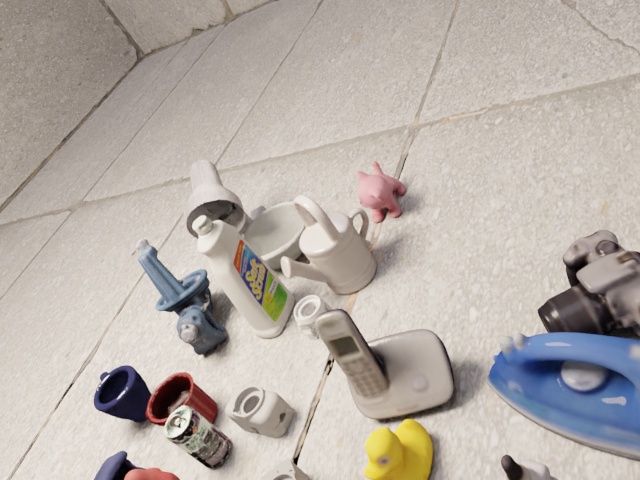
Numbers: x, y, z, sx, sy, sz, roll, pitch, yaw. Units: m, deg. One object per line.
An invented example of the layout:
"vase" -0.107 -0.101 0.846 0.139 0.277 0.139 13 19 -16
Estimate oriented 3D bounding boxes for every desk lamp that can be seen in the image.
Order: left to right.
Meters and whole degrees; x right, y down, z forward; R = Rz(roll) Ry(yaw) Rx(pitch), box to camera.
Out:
"desk lamp" -0.204 -0.060 1.231 0.118 0.214 0.203 -29 35 9

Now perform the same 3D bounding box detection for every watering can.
"watering can" 0.010 0.004 0.993 0.100 0.195 0.173 4 51 43

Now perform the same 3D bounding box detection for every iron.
"iron" 0.288 0.147 0.639 0.257 0.142 0.119 1 48 40

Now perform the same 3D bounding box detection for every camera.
"camera" 0.341 0.066 0.725 0.136 0.101 0.143 -29 35 9

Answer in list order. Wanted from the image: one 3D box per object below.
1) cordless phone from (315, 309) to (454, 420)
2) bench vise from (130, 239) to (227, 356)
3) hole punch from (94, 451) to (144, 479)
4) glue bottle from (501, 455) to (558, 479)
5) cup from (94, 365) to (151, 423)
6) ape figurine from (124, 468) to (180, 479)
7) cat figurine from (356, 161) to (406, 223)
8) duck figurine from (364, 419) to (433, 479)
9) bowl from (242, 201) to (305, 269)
"cordless phone" 0.086 0.152 0.763 0.147 0.186 0.094 -21 37 19
"bench vise" -0.261 0.098 1.087 0.121 0.220 0.206 -43 35 -11
"hole punch" -0.337 0.399 0.908 0.100 0.091 0.109 -11 41 31
"glue bottle" 0.206 0.251 0.555 0.037 0.174 0.078 4 50 42
"cup" -0.354 0.288 1.051 0.117 0.095 0.092 15 58 48
"ape figurine" -0.260 0.377 0.870 0.076 0.092 0.078 -22 37 19
"cat figurine" 0.109 -0.099 1.100 0.067 0.118 0.128 -15 39 26
"duck figurine" 0.091 0.264 0.714 0.077 0.086 0.105 7 53 44
"bowl" -0.081 0.003 1.177 0.167 0.075 0.167 -22 37 18
